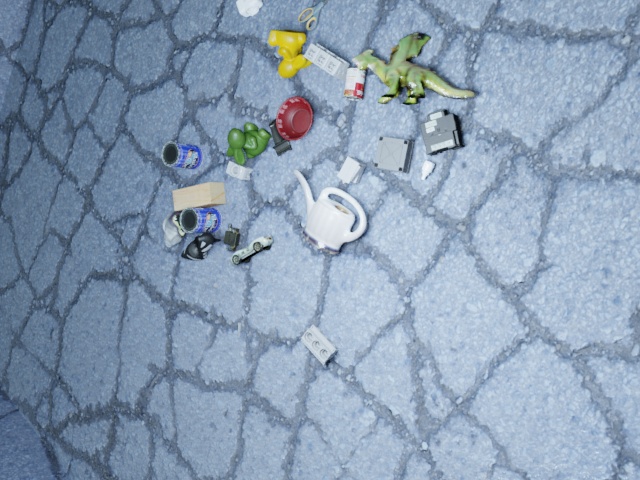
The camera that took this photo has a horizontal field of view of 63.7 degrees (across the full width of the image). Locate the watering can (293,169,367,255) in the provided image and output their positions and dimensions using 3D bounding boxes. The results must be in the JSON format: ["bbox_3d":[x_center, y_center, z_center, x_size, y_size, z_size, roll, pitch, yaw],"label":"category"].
[{"bbox_3d":[0.006,-0.091,1.814,0.351,0.104,0.222,33,107,25],"label":"watering can"}]

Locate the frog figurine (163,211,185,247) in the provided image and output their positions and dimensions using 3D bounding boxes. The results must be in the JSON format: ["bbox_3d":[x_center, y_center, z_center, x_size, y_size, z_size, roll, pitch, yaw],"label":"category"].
[{"bbox_3d":[-0.624,-0.047,2.186,0.157,0.121,0.141,-30,43,36],"label":"frog figurine"}]

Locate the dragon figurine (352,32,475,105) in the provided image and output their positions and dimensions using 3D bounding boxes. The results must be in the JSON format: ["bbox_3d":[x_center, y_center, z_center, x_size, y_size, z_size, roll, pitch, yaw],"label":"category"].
[{"bbox_3d":[0.298,-0.559,1.659,0.410,0.121,0.244,5,84,22],"label":"dragon figurine"}]
